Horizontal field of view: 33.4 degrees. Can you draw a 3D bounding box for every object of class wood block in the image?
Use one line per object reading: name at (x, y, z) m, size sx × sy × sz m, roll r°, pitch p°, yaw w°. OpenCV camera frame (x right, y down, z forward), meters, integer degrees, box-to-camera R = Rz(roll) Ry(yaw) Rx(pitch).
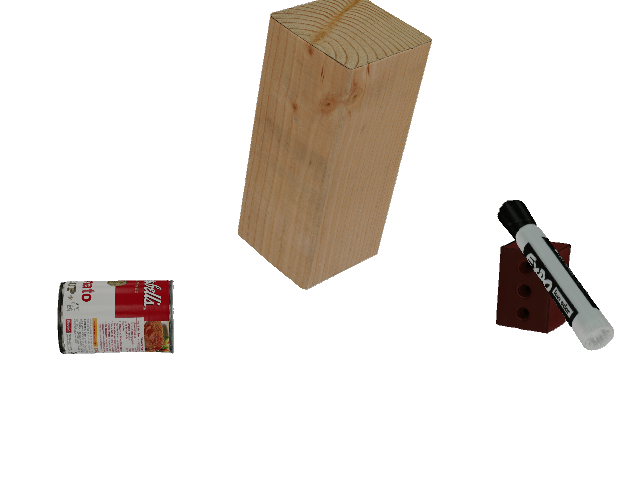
wood block at (0.005, -0.076, 0.842) m, size 0.090 × 0.206 × 0.090 m, roll -25°, pitch 51°, yaw -37°

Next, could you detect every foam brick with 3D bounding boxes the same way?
foam brick at (0.199, 0.041, 0.997) m, size 0.053 × 0.078 × 0.051 m, roll 8°, pitch 15°, yaw 30°

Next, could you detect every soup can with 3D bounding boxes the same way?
soup can at (-0.186, 0.070, 0.979) m, size 0.102 × 0.068 × 0.068 m, roll 0°, pitch 0°, yaw -7°

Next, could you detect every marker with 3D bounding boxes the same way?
marker at (0.135, 0.016, 0.627) m, size 0.020 × 0.020 × 0.121 m, roll 0°, pitch 39°, yaw -21°
